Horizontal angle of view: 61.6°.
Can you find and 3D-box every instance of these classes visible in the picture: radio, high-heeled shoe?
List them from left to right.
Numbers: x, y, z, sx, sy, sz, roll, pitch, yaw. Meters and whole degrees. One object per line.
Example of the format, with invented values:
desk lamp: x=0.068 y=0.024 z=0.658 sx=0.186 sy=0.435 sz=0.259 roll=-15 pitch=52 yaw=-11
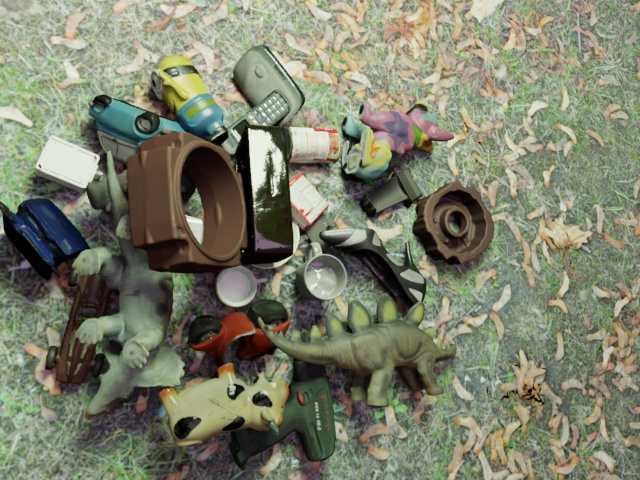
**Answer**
radio: x=-0.102 y=-0.073 z=0.945 sx=0.073 sy=0.131 sz=0.229 roll=0 pitch=77 yaw=-19
high-heeled shoe: x=0.103 y=0.060 z=1.040 sx=0.248 sy=0.086 sz=0.145 roll=8 pitch=73 yaw=-28

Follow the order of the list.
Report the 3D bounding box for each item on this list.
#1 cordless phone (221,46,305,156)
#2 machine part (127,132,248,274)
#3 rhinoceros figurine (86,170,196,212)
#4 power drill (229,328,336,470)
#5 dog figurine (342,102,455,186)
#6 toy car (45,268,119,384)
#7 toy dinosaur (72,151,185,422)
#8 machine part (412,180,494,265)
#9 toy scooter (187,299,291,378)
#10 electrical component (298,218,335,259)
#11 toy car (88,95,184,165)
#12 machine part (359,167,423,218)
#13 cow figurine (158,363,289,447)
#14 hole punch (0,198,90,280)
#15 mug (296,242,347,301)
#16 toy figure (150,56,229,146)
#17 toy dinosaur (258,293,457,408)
cordless phone: x=-0.136 y=-0.260 z=1.019 sx=0.184 sy=0.089 sz=0.146 roll=-39 pitch=96 yaw=-3
machine part: x=-0.194 y=-0.051 z=0.825 sx=0.087 sy=0.201 sz=0.201 roll=-11 pitch=80 yaw=22
rhinoceros figurine: x=-0.295 y=-0.091 z=0.911 sx=0.190 sy=0.112 sz=0.073 roll=-18 pitch=91 yaw=-29
power drill: x=-0.075 y=0.294 z=0.956 sx=0.207 sy=0.086 sz=0.232 roll=-16 pitch=87 yaw=-28
dog figurine: x=0.162 y=-0.194 z=1.094 sx=0.219 sy=0.108 sz=0.191 roll=7 pitch=74 yaw=-22
toy car: x=-0.382 y=0.132 z=0.877 sx=0.089 sy=0.053 sz=0.202 roll=17 pitch=75 yaw=-20
toy dinosaur: x=-0.286 y=0.081 z=0.849 sx=0.131 sy=0.192 sz=0.404 roll=1 pitch=81 yaw=5
machine part: x=0.283 y=-0.035 z=1.141 sx=0.179 sy=0.056 sz=0.179 roll=3 pitch=81 yaw=-21
toy scooter: x=-0.138 y=0.180 z=0.933 sx=0.184 sy=0.075 sz=0.135 roll=-10 pitch=118 yaw=-27
electrical component: x=-0.002 y=-0.003 z=1.050 sx=0.094 sy=0.021 sz=0.063 roll=-33 pitch=94 yaw=-22
toy car: x=-0.320 y=-0.178 z=0.920 sx=0.162 sy=0.109 sz=0.102 roll=20 pitch=97 yaw=2
machine part: x=0.147 y=-0.094 z=1.111 sx=0.139 sy=0.039 sz=0.084 roll=-25 pitch=96 yaw=-22
cow figurine: x=-0.141 y=0.267 z=0.851 sx=0.195 sy=0.085 sz=0.127 roll=-18 pitch=68 yaw=-16
hole punch: x=-0.430 y=-0.009 z=0.851 sx=0.092 sy=0.116 sz=0.142 roll=-38 pitch=96 yaw=-29
mug: x=-0.011 y=0.063 z=0.992 sx=0.081 sy=0.107 sz=0.109 roll=-16 pitch=83 yaw=-23
toy figure: x=-0.232 y=-0.249 z=0.975 sx=0.180 sy=0.082 sz=0.089 roll=49 pitch=50 yaw=1
toy dinosaur: x=0.097 y=0.199 z=0.987 sx=0.471 sy=0.105 sz=0.198 roll=3 pitch=79 yaw=-37
